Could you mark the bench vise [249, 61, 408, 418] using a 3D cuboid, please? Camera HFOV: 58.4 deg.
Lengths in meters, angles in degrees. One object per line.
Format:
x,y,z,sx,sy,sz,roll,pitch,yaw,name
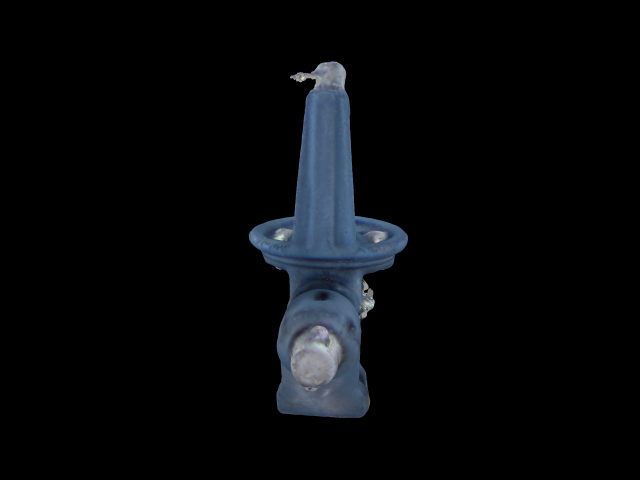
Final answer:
0.015,0.000,0.402,0.121,0.220,0.207,-7,31,-12,bench vise
